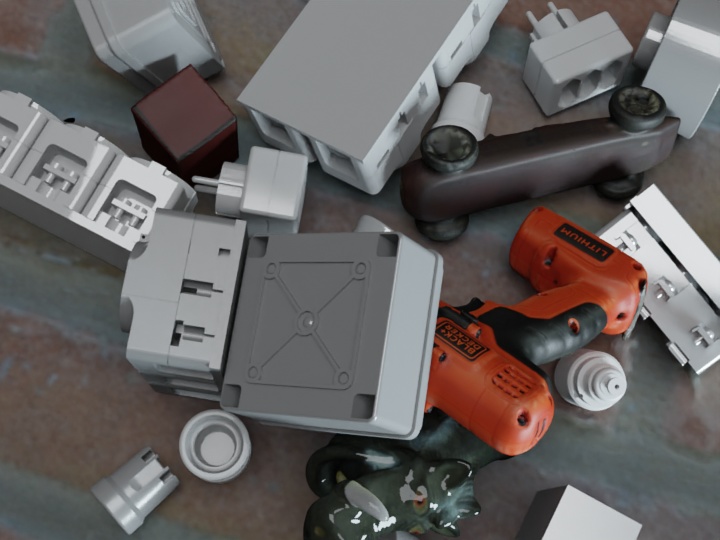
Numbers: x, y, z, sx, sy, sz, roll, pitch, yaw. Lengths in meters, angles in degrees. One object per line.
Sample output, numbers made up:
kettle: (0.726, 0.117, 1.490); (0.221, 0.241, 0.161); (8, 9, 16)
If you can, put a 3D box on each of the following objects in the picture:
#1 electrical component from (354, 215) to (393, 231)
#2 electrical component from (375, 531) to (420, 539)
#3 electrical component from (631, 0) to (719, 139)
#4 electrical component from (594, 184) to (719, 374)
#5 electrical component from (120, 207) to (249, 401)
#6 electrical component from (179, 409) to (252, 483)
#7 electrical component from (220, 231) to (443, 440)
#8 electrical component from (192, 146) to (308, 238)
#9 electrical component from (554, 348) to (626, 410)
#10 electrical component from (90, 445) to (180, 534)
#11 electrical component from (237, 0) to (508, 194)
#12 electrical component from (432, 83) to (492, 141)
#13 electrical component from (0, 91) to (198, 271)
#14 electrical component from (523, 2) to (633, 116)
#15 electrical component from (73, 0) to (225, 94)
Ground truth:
electrical component: (0.000, 0.000, 0.751); (0.044, 0.044, 0.065); (37, 81, 5)
electrical component: (0.024, 0.215, 0.670); (0.064, 0.099, 0.099); (28, 76, -3)
electrical component: (0.232, -0.156, 0.774); (0.060, 0.108, 0.108); (24, 75, 9)
electrical component: (0.219, 0.008, 0.751); (0.063, 0.079, 0.121); (-39, 81, 10)
electrical component: (-0.107, 0.027, 0.679); (0.062, 0.150, 0.089); (9, 75, -2)
electrical component: (-0.094, 0.117, 0.707); (0.045, 0.055, 0.045); (1, 76, -4)
electrical component: (-0.016, 0.036, 0.616); (0.109, 0.056, 0.108); (0, 74, 32)
electrical component: (-0.078, -0.054, 0.745); (0.077, 0.065, 0.047); (10, 75, -1)
electrical component: (0.160, 0.075, 0.727); (0.040, 0.078, 0.040); (0, 90, -7)
electrical component: (-0.147, 0.143, 0.705); (0.046, 0.040, 0.040); (-41, 82, -18)
electrical component: (0.014, -0.156, 0.765); (0.105, 0.060, 0.186); (28, 75, 22)
electrical component: (0.075, -0.108, 0.784); (0.040, 0.040, 0.046); (17, 69, 1)
electrical component: (-0.191, -0.058, 0.726); (0.150, 0.089, 0.061); (27, 76, 3)
electrical component: (0.152, -0.167, 0.800); (0.066, 0.047, 0.076); (-24, 69, -9)
electrical component: (-0.147, -0.172, 0.744); (0.057, 0.113, 0.078); (-26, 78, 7)
